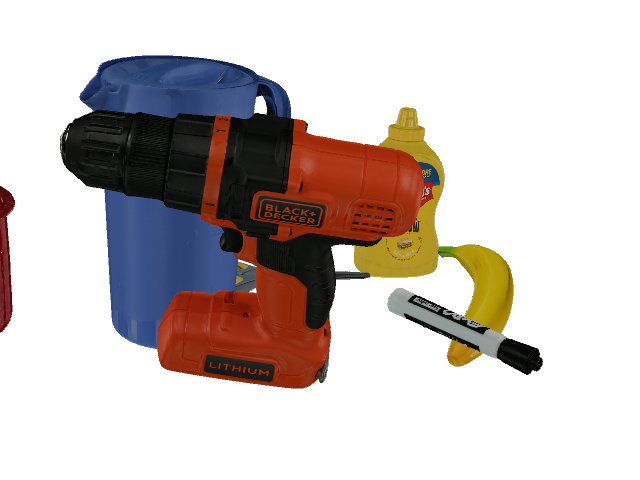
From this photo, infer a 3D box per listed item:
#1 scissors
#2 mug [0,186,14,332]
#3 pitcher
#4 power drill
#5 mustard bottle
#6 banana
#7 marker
[{"bbox_3d":[-0.051,0.044,1.138,0.202,0.016,0.096,5,21,6],"label":"scissors"},{"bbox_3d":[-0.237,0.019,0.636,0.093,0.081,0.117,17,28,28],"label":"mug"},{"bbox_3d":[-0.116,-0.035,0.928,0.149,0.243,0.145,8,21,11],"label":"pitcher"},{"bbox_3d":[-0.050,0.007,0.593,0.184,0.057,0.188,10,-38,-4],"label":"power drill"},{"bbox_3d":[0.092,-0.055,1.215,0.096,0.192,0.058,-1,17,-13],"label":"mustard bottle"},{"bbox_3d":[0.152,0.054,1.023,0.070,0.037,0.197,-24,24,16],"label":"banana"},{"bbox_3d":[0.098,0.062,0.731,0.121,0.020,0.020,24,15,37],"label":"marker"}]
